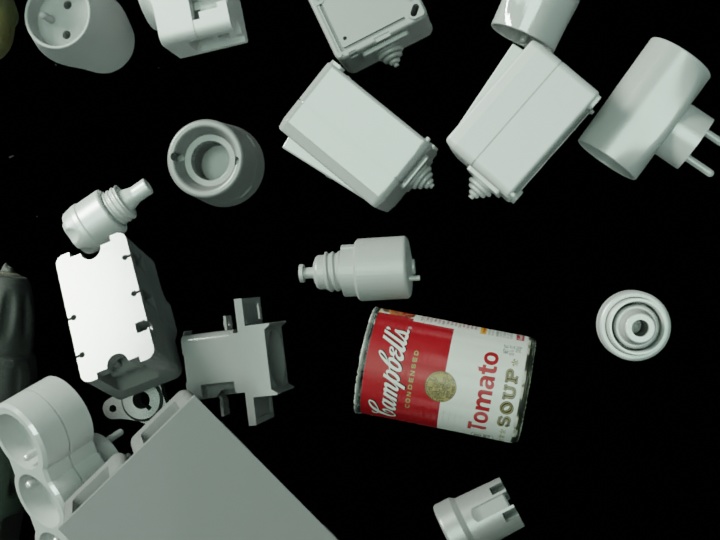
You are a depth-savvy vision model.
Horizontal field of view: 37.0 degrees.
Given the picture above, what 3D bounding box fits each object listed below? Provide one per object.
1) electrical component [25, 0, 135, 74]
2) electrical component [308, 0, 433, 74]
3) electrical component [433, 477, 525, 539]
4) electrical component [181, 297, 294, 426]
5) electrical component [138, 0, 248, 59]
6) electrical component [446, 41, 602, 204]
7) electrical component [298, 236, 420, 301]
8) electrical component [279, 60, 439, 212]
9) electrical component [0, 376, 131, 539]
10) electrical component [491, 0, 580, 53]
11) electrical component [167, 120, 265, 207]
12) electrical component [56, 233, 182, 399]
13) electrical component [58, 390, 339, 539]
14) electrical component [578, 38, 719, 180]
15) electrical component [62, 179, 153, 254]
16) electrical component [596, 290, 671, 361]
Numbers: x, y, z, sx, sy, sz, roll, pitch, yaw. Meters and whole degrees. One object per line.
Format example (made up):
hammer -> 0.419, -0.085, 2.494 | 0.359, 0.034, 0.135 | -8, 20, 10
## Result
electrical component -> -0.180, -0.174, 0.698 | 0.043, 0.077, 0.079 | 2, 89, 9
electrical component -> 0.004, -0.169, 0.678 | 0.062, 0.061, 0.096 | -26, 86, 8
electrical component -> 0.075, 0.156, 0.677 | 0.046, 0.040, 0.040 | -28, 86, 2
electrical component -> -0.081, 0.059, 0.699 | 0.064, 0.042, 0.081 | -7, 88, 10
electrical component -> -0.113, -0.189, 0.701 | 0.056, 0.050, 0.089 | -12, 88, 7
electrical component -> 0.093, -0.087, 0.664 | 0.061, 0.062, 0.096 | 42, 95, 7
electrical component -> 0.000, 0.000, 0.688 | 0.078, 0.040, 0.040 | -3, 89, 8
electrical component -> 0.003, -0.075, 0.677 | 0.096, 0.062, 0.061 | 40, 96, 7
electrical component -> -0.179, 0.131, 0.700 | 0.052, 0.074, 0.138 | 5, 116, 39
electrical component -> 0.101, -0.186, 0.672 | 0.079, 0.043, 0.077 | 26, 93, 8
electrical component -> -0.094, -0.070, 0.699 | 0.055, 0.047, 0.055 | 0, 90, 8
electrical component -> -0.154, 0.032, 0.695 | 0.050, 0.055, 0.089 | -21, 66, 5
electrical component -> -0.078, 0.175, 0.658 | 0.105, 0.060, 0.186 | -45, 101, -10
electrical component -> 0.189, -0.088, 0.658 | 0.079, 0.044, 0.077 | 36, 95, 7
electrical component -> -0.166, -0.039, 0.716 | 0.061, 0.035, 0.035 | -34, 85, 5
electrical component -> 0.167, 0.034, 0.652 | 0.043, 0.062, 0.043 | 0, 89, 9
